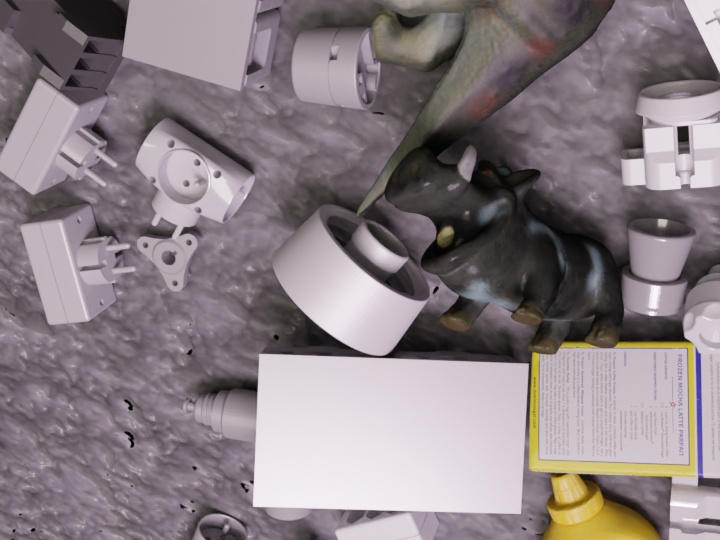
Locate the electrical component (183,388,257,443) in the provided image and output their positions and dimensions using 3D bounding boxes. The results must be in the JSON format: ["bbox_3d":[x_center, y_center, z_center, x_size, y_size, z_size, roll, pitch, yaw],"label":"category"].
[{"bbox_3d":[-0.102,0.113,0.853,0.078,0.040,0.040,7,111,14],"label":"electrical component"}]

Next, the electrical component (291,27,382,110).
[{"bbox_3d":[-0.016,-0.138,0.731,0.047,0.055,0.055,7,111,18],"label":"electrical component"}]

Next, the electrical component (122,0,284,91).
[{"bbox_3d":[-0.097,-0.209,0.724,0.089,0.061,0.150,18,113,10],"label":"electrical component"}]

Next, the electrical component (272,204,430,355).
[{"bbox_3d":[0.000,0.000,0.748,0.108,0.108,0.060,40,109,-1],"label":"electrical component"}]

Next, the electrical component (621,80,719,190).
[{"bbox_3d":[0.205,-0.087,0.682,0.078,0.058,0.057,-3,111,17],"label":"electrical component"}]

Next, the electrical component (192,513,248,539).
[{"bbox_3d":[-0.110,0.256,0.904,0.079,0.044,0.077,25,114,6],"label":"electrical component"}]

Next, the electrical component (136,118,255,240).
[{"bbox_3d":[-0.129,-0.059,0.797,0.077,0.044,0.079,34,115,3],"label":"electrical component"}]

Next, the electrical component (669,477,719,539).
[{"bbox_3d":[0.250,0.169,0.761,0.057,0.058,0.078,3,110,18],"label":"electrical component"}]

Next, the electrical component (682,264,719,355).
[{"bbox_3d":[0.237,0.023,0.708,0.043,0.062,0.043,12,136,12],"label":"electrical component"}]

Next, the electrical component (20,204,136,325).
[{"bbox_3d":[-0.210,-0.006,0.838,0.076,0.047,0.083,-6,107,18],"label":"electrical component"}]

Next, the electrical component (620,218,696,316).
[{"bbox_3d":[0.199,-0.002,0.721,0.045,0.045,0.055,8,111,14],"label":"electrical component"}]

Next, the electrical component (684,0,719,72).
[{"bbox_3d":[0.247,-0.120,0.631,0.060,0.105,0.186,-26,100,23],"label":"electrical component"}]

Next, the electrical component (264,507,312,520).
[{"bbox_3d":[-0.057,0.162,0.857,0.040,0.040,0.078,6,111,14],"label":"electrical component"}]

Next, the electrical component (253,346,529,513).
[{"bbox_3d":[0.020,0.112,0.771,0.186,0.060,0.105,2,93,-4],"label":"electrical component"}]

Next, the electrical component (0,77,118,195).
[{"bbox_3d":[-0.217,-0.093,0.808,0.076,0.047,0.083,36,115,1],"label":"electrical component"}]

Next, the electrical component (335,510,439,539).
[{"bbox_3d":[0.029,0.219,0.849,0.066,0.047,0.076,-19,103,21],"label":"electrical component"}]
